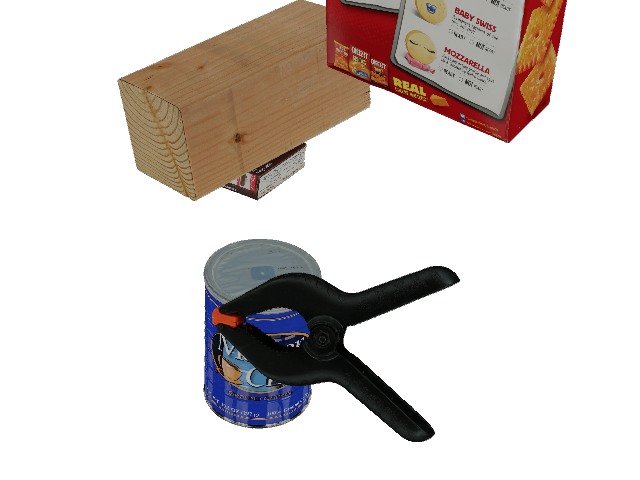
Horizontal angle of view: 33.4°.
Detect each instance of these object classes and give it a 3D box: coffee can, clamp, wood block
[{"bbox_3d":[-0.055,0.084,0.968,0.103,0.140,0.103,3,35,-2],"label":"coffee can"},{"bbox_3d":[0.010,0.076,0.738,0.172,0.120,0.039,1,-3,15],"label":"clamp"},{"bbox_3d":[-0.061,-0.129,0.938,0.205,0.091,0.090,-31,42,-31],"label":"wood block"}]

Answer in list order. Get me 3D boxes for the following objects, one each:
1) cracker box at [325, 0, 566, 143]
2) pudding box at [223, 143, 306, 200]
[{"bbox_3d":[0.086,-0.193,0.730,0.164,0.214,0.072,28,51,27],"label":"cracker box"},{"bbox_3d":[-0.083,-0.098,1.302,0.090,0.039,0.113,20,36,23],"label":"pudding box"}]
